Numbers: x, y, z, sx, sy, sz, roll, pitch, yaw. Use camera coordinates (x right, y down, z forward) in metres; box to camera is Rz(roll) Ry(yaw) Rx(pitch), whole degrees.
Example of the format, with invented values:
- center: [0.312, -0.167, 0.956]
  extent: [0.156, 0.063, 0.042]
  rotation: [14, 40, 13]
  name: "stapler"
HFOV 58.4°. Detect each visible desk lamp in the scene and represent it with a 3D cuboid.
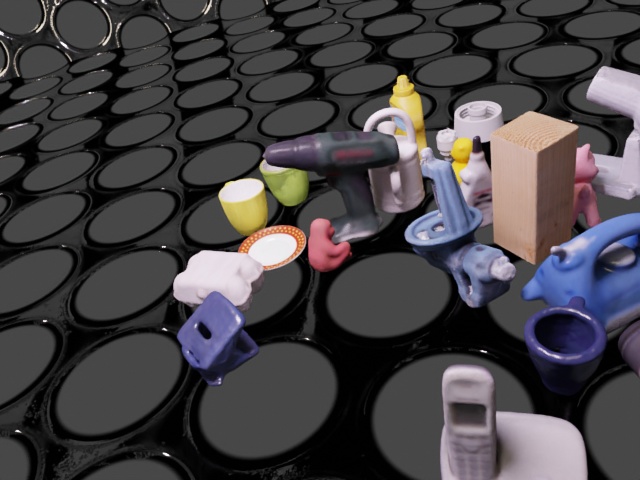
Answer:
- center: [0.519, -0.177, 0.944]
  extent: [0.202, 0.214, 0.118]
  rotation: [18, 48, 37]
  name: "desk lamp"

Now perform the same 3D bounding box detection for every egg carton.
- center: [-0.174, 0.072, 0.981]
  extent: [0.150, 0.069, 0.107]
  rotation: [3, 40, 23]
  name: "egg carton"

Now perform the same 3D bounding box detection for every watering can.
- center: [0.132, -0.160, 1.073]
  extent: [0.101, 0.194, 0.172]
  rotation: [-22, 37, -10]
  name: "watering can"

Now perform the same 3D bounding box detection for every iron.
- center: [0.408, 0.020, 0.784]
  extent: [0.258, 0.142, 0.118]
  rotation: [-25, 37, -13]
  name: "iron"

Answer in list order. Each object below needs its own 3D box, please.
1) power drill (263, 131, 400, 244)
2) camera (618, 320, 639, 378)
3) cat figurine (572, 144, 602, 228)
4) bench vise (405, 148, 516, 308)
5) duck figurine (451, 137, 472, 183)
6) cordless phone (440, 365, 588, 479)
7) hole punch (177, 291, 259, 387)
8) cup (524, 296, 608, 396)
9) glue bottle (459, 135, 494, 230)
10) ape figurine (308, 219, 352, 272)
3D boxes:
- center: [0.033, -0.100, 1.017]
  extent: [0.229, 0.209, 0.075]
  rotation: [-16, 36, 0]
  name: "power drill"
- center: [0.424, 0.142, 0.651]
  extent: [0.143, 0.101, 0.136]
  rotation: [-18, 36, -4]
  name: "camera"
- center: [0.432, -0.100, 0.954]
  extent: [0.067, 0.118, 0.128]
  rotation: [-2, 38, 17]
  name: "cat figurine"
- center: [0.211, -0.025, 0.845]
  extent: [0.206, 0.220, 0.122]
  rotation: [22, 50, 40]
  name: "bench vise"
- center: [0.277, -0.153, 1.105]
  extent: [0.077, 0.086, 0.104]
  rotation: [1, 39, 21]
  name: "duck figurine"
- center: [0.193, 0.201, 0.583]
  extent: [0.147, 0.185, 0.094]
  rotation: [-3, 38, 16]
  name: "cordless phone"
- center: [-0.160, 0.146, 0.861]
  extent: [0.101, 0.091, 0.108]
  rotation: [-33, 40, -22]
  name: "hole punch"
- center: [0.304, 0.135, 0.708]
  extent: [0.091, 0.095, 0.118]
  rotation: [11, 44, 31]
  name: "cup"
- center: [0.265, -0.097, 0.962]
  extent: [0.078, 0.173, 0.037]
  rotation: [-21, 37, -7]
  name: "glue bottle"
- center: [0.009, 0.004, 0.988]
  extent: [0.076, 0.092, 0.077]
  rotation: [-31, 39, -21]
  name: "ape figurine"
